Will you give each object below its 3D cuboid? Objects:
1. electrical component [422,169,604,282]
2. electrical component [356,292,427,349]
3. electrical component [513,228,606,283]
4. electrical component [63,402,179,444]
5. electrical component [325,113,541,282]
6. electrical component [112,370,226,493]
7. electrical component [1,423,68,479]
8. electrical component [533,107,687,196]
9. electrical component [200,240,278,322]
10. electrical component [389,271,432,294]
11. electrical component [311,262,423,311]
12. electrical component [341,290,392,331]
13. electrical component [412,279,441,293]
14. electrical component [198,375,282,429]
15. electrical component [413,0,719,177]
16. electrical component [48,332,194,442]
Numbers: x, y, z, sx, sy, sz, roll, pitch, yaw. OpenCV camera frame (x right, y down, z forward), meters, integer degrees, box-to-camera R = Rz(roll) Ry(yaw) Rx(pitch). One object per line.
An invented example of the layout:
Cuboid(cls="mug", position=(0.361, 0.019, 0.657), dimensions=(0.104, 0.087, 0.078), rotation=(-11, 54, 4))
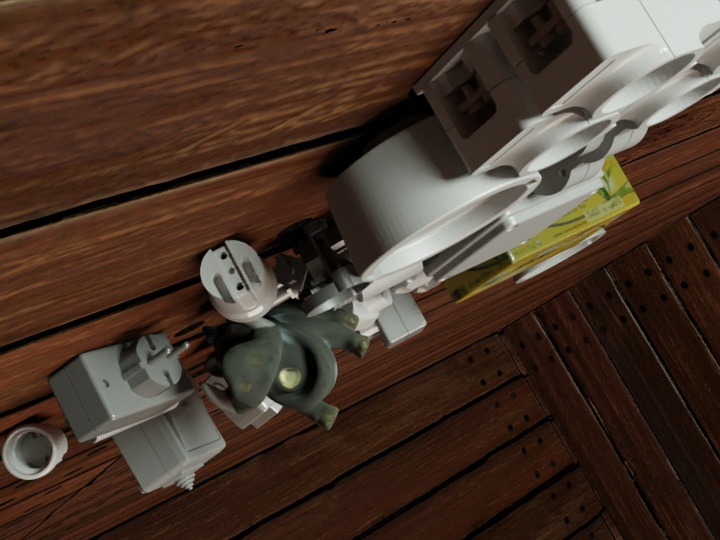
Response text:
Cuboid(cls="electrical component", position=(0.102, -0.049, 0.785), dimensions=(0.109, 0.056, 0.109), rotation=(-23, 170, -35))
Cuboid(cls="electrical component", position=(0.011, 0.042, 0.991), dimensions=(0.077, 0.065, 0.047), rotation=(-27, 171, -7))
Cuboid(cls="electrical component", position=(0.197, -0.038, 1.136), dimensions=(0.108, 0.060, 0.108), rotation=(-28, 171, -5))
Cuboid(cls="electrical component", position=(-0.173, 0.093, 0.764), dimensions=(0.081, 0.043, 0.043), rotation=(-21, 168, -44))
Cuboid(cls="electrical component", position=(0.033, -0.046, 0.565), dimensions=(0.108, 0.060, 0.108), rotation=(-28, 171, -5))
Cuboid(cls="electrical component", position=(-0.154, 0.131, 0.868), dimensions=(0.061, 0.096, 0.062), rotation=(-37, 169, 21))
Cuboid(cls="electrical component", position=(-0.241, 0.133, 0.801), dimensions=(0.040, 0.040, 0.046), rotation=(-29, 178, -3))
Cuboid(cls="electrical component", position=(0.138, -0.091, 0.669), dimensions=(0.074, 0.052, 0.138), rotation=(-23, 169, -36))
Cuboid(cls="electrical component", position=(-0.070, 0.006, 0.613), dimensions=(0.040, 0.040, 0.046), rotation=(-28, 165, -4))
Cuboid(cls="electrical component", position=(0.045, -0.008, 0.885), dimensions=(0.062, 0.043, 0.043), rotation=(-24, 170, -41))
Cuboid(cls="electrical component", position=(0.000, 0.000, 0.784), dimensions=(0.081, 0.043, 0.043), rotation=(-27, 171, -14))
Cuboid(cls="electrical component", position=(0.001, 0.023, 0.919), dimensions=(0.079, 0.043, 0.077), rotation=(-31, 171, 14))
Cuboid(cls="electrical component", position=(0.065, 0.001, 1.029), dimensions=(0.035, 0.035, 0.061), rotation=(-35, 171, 34))
Cuboid(cls="electrical component", position=(-0.074, 0.079, 0.887), dimensions=(0.096, 0.061, 0.062), rotation=(-44, -179, -33))
Cuboid(cls="electrical component", position=(0.133, -0.110, 0.518), dimensions=(0.186, 0.060, 0.105), rotation=(-23, 169, -36))
Cuboid(cls="electrical component", position=(-0.142, 0.067, 0.700), dimensions=(0.076, 0.047, 0.083), rotation=(-34, 170, 28))
